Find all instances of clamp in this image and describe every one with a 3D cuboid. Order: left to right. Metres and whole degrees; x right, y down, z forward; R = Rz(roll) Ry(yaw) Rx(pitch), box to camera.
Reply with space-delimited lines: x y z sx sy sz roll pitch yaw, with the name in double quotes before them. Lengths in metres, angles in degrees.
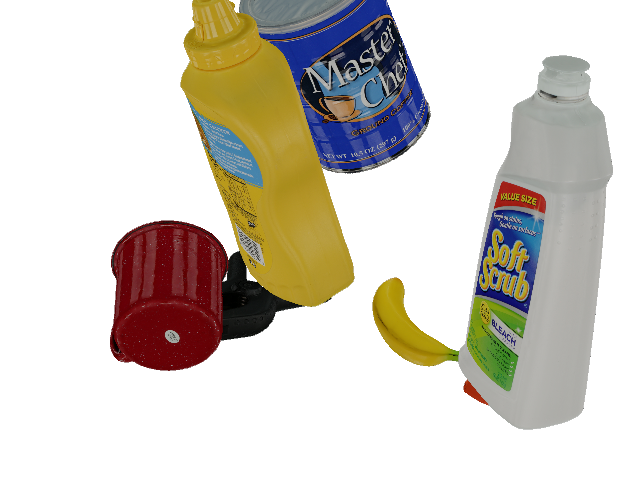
"clamp" -0.079 0.054 1.059 0.120 0.039 0.171 16 21 32

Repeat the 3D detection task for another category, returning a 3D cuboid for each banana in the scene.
"banana" 0.096 0.095 1.216 0.069 0.037 0.198 6 23 -24

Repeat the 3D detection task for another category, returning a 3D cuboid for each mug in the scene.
"mug" -0.125 0.052 0.828 0.117 0.081 0.093 -37 -54 26

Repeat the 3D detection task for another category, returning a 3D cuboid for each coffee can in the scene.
"coffee can" 0.013 -0.136 0.805 0.103 0.102 0.140 0 -43 30

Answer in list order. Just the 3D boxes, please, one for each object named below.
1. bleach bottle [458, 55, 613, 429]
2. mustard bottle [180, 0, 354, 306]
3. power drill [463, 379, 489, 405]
"bleach bottle" 0.144 -0.001 0.708 0.068 0.251 0.103 -11 31 -18
"mustard bottle" -0.037 -0.056 0.619 0.058 0.191 0.096 -30 39 -16
"power drill" 0.187 0.063 1.003 0.057 0.188 0.184 24 31 24
